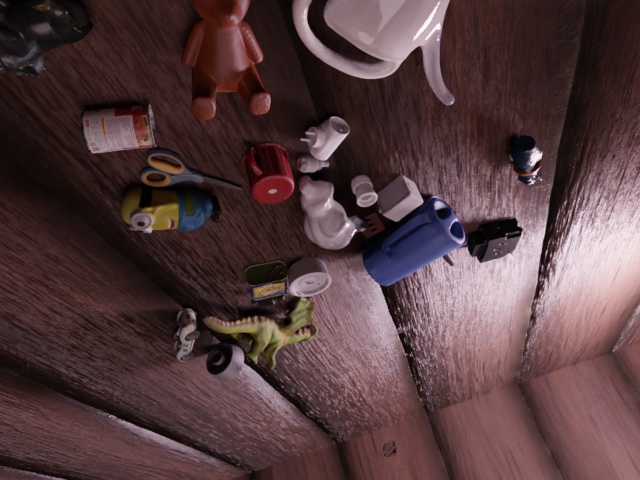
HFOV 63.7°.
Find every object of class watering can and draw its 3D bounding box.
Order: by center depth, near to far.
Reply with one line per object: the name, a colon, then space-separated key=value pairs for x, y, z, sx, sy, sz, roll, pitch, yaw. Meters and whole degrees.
watering can: x=0.129 y=-0.328 z=0.766 sx=0.346 sy=0.106 sz=0.220 roll=11 pitch=135 yaw=-32

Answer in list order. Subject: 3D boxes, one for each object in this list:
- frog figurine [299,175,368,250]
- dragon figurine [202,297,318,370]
frog figurine: x=0.003 y=-0.053 z=1.059 sx=0.122 sy=0.140 sz=0.157 roll=-46 pitch=139 yaw=10
dragon figurine: x=-0.126 y=0.229 z=1.443 sx=0.243 sy=0.124 sz=0.403 roll=-39 pitch=144 yaw=0
